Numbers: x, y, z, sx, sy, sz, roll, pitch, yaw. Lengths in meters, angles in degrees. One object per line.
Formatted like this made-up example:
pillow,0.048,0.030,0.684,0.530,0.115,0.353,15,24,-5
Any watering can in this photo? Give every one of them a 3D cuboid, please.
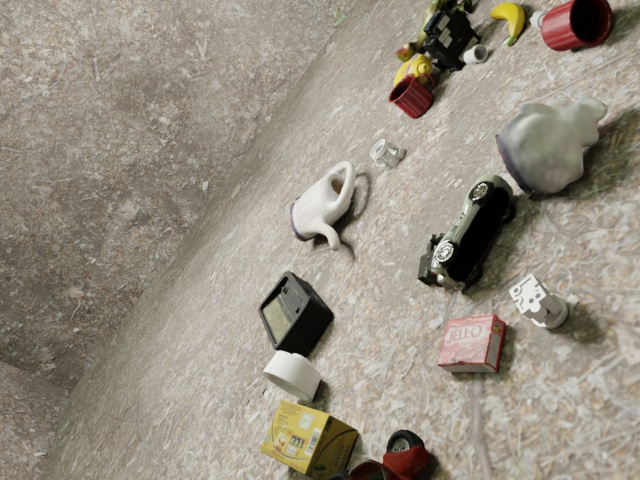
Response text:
watering can,0.004,-0.067,1.334,0.221,0.103,0.356,-37,27,38

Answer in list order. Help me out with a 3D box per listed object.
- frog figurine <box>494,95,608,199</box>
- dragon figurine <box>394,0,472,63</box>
frog figurine,0.351,-0.149,0.765,0.157,0.122,0.140,-32,63,26
dragon figurine,0.340,-0.657,1.535,0.418,0.121,0.239,-51,11,-33
